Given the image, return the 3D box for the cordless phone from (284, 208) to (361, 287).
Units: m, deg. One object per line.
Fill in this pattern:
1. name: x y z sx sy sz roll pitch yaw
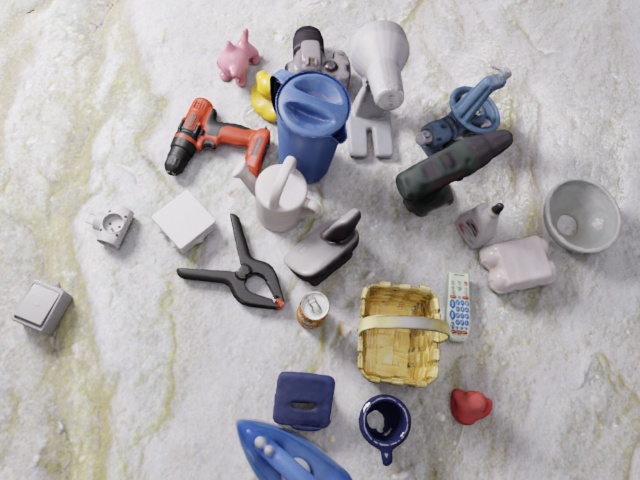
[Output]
1. cordless phone: 0.010 0.004 1.068 0.148 0.185 0.094 -42 81 -17

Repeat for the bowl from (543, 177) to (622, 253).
1. bowl: 0.537 -0.042 1.203 0.167 0.074 0.167 2 72 -6

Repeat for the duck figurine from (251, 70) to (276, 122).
1. duck figurine: -0.105 -0.308 1.208 0.077 0.086 0.104 -26 77 -14

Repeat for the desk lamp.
1. desk lamp: 0.119 -0.302 1.165 0.118 0.213 0.203 -2 72 -7

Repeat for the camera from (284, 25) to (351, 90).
1. camera: -0.007 -0.396 1.240 0.143 0.101 0.137 0 72 -7

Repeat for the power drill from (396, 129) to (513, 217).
1. power drill: 0.246 -0.127 1.126 0.230 0.208 0.075 -24 76 -13

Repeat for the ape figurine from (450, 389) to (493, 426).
1. ape figurine: 0.281 0.302 1.053 0.078 0.092 0.076 38 72 6

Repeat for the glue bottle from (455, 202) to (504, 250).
1. glue bottle: 0.321 -0.039 1.125 0.037 0.173 0.078 -30 78 -14

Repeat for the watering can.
1. watering can: -0.081 -0.093 1.084 0.173 0.194 0.101 4 72 -5

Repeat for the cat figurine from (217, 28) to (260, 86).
1. cat figurine: -0.176 -0.388 1.209 0.067 0.117 0.128 21 71 1

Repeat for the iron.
1. iron: -0.046 0.388 0.961 0.258 0.141 0.119 38 72 6

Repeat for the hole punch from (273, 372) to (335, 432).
1. hole punch: -0.028 0.288 1.022 0.108 0.091 0.101 6 72 -4

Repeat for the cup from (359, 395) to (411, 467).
1. cup: 0.109 0.338 1.020 0.092 0.095 0.118 -1 72 -7

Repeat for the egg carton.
1. egg carton: 0.400 0.049 1.161 0.150 0.069 0.107 -12 74 -10

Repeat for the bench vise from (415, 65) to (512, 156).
1. bench vise: 0.301 -0.251 1.166 0.121 0.219 0.208 40 72 7
